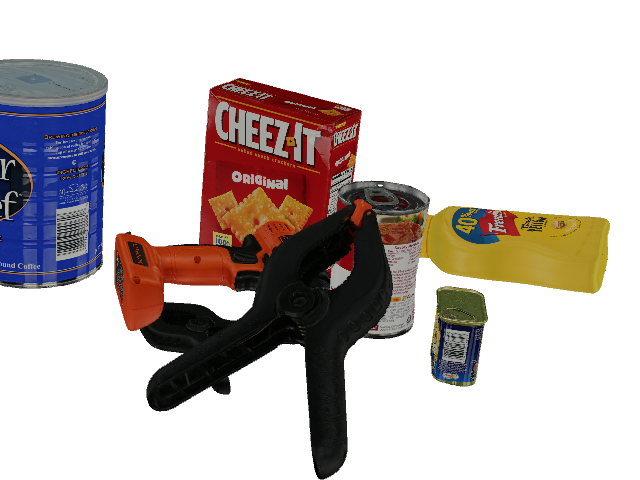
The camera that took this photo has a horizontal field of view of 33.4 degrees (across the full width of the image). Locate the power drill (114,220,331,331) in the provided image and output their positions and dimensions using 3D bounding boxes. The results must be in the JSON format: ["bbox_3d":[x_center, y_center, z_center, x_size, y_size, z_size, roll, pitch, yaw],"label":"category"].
[{"bbox_3d":[-0.083,0.039,0.950,0.187,0.057,0.184,-1,24,-19],"label":"power drill"}]

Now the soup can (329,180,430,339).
[{"bbox_3d":[0.042,0.014,0.798,0.068,0.102,0.068,4,21,-2],"label":"soup can"}]

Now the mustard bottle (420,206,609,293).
[{"bbox_3d":[0.163,0.003,0.980,0.192,0.058,0.096,6,28,19],"label":"mustard bottle"}]

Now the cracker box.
[{"bbox_3d":[-0.051,-0.059,1.209,0.164,0.214,0.072,18,27,24],"label":"cracker box"}]

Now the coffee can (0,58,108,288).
[{"bbox_3d":[-0.206,-0.050,0.769,0.103,0.140,0.103,5,22,-2],"label":"coffee can"}]

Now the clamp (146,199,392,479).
[{"bbox_3d":[-0.003,0.051,0.596,0.120,0.171,0.039,29,-25,24],"label":"clamp"}]

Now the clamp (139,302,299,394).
[{"bbox_3d":[-0.141,0.115,1.250,0.210,0.036,0.164,13,24,23],"label":"clamp"}]

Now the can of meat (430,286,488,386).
[{"bbox_3d":[0.161,0.113,1.256,0.057,0.084,0.102,7,19,2],"label":"can of meat"}]
